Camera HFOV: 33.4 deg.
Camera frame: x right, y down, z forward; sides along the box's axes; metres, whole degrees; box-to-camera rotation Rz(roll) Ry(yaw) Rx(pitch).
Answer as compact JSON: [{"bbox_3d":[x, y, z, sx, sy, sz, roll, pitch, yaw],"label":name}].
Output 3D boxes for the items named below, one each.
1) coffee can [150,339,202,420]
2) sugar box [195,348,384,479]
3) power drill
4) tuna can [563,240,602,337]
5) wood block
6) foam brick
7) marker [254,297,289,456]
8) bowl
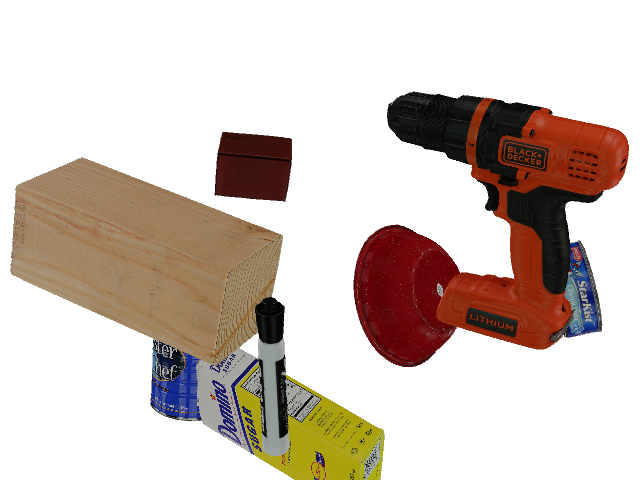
[{"bbox_3d":[-0.161,0.141,1.342,0.103,0.140,0.103,4,18,-2],"label":"coffee can"},{"bbox_3d":[-0.029,0.165,0.945,0.176,0.093,0.048,24,49,21],"label":"sugar box"},{"bbox_3d":[0.133,-0.018,0.823,0.185,0.188,0.057,16,34,26],"label":"power drill"},{"bbox_3d":[0.231,0.045,0.978,0.034,0.086,0.086,-13,-2,7],"label":"tuna can"},{"bbox_3d":[-0.147,0.013,0.893,0.206,0.090,0.090,21,27,20],"label":"wood block"},{"bbox_3d":[-0.070,-0.078,1.128,0.078,0.051,0.053,5,31,-2],"label":"foam brick"},{"bbox_3d":[-0.031,0.090,0.698,0.020,0.121,0.020,-1,31,0],"label":"marker"},{"bbox_3d":[0.111,0.058,1.184,0.055,0.162,0.161,-12,-9,44],"label":"bowl"}]
